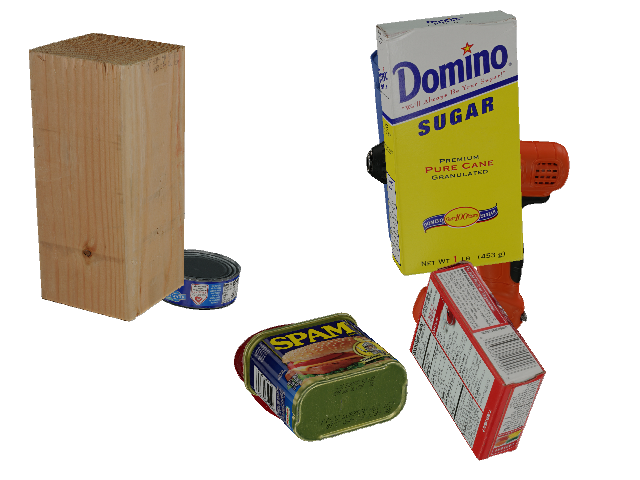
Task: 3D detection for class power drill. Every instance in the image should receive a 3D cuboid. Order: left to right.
[{"bbox_3d":[0.130,-0.007,0.994,0.184,0.188,0.057,2,25,-2],"label":"power drill"}]

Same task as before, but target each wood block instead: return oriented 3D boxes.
[{"bbox_3d":[-0.168,-0.053,0.858,0.091,0.206,0.090,12,24,21],"label":"wood block"}]

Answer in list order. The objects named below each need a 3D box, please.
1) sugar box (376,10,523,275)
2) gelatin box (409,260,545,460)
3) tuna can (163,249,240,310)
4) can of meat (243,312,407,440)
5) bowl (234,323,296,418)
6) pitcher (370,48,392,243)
[{"bbox_3d":[0.093,-0.068,0.757,0.093,0.176,0.048,-8,21,-5],"label":"sugar box"},{"bbox_3d":[0.088,0.068,0.612,0.030,0.073,0.089,-14,49,-19],"label":"gelatin box"},{"bbox_3d":[-0.124,0.039,1.069,0.086,0.034,0.086,8,18,-3],"label":"tuna can"},{"bbox_3d":[0.004,0.104,0.814,0.101,0.057,0.084,-11,26,-26],"label":"can of meat"},{"bbox_3d":[-0.016,0.157,1.190,0.162,0.055,0.162,2,27,-1],"label":"bowl"},{"bbox_3d":[0.138,-0.112,1.263,0.149,0.243,0.145,-4,25,0],"label":"pitcher"}]
